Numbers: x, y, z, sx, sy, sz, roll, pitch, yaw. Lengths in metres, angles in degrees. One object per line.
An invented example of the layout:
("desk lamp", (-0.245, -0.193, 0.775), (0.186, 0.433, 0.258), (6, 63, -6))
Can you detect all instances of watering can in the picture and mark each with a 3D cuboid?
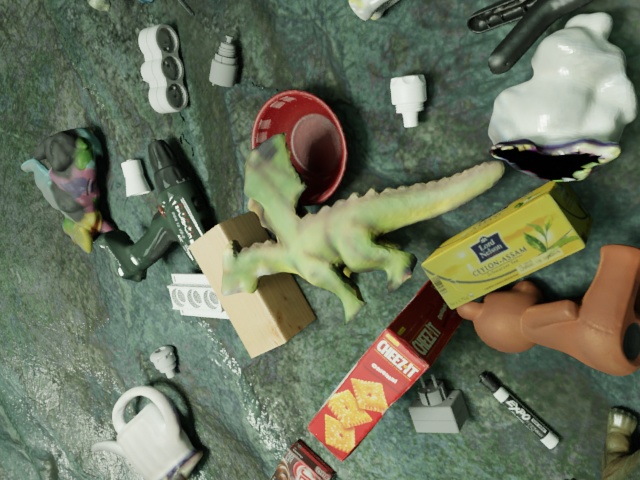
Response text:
("watering can", (-0.381, 0.451, 1.121), (0.341, 0.226, 0.105), (-48, -12, 33))

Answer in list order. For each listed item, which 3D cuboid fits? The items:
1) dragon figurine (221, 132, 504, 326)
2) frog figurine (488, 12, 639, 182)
("dragon figurine", (0.002, -0.033, 0.662), (0.403, 0.242, 0.125), (-46, 7, 32))
("frog figurine", (0.251, -0.147, 0.537), (0.137, 0.161, 0.121), (0, -21, 42))
